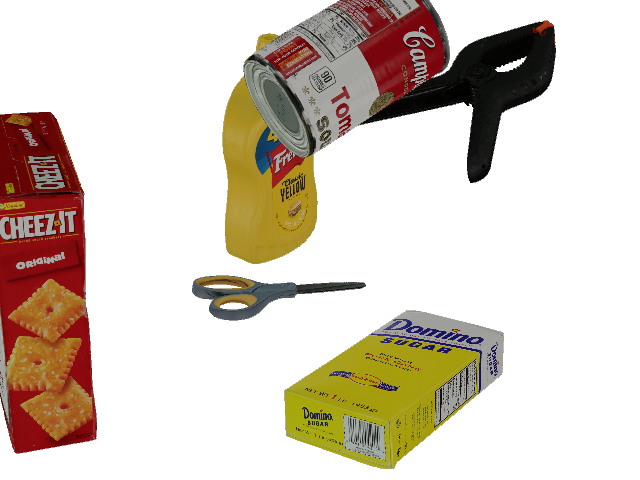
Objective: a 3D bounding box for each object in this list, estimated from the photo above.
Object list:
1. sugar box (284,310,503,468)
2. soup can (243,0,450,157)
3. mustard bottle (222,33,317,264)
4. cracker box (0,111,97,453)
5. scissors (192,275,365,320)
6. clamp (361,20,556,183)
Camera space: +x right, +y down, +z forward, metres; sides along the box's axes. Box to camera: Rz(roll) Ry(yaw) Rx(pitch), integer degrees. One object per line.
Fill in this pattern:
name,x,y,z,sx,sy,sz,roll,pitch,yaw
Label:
sugar box,0.061,0.107,0.818,0.093,0.048,0.175,12,26,33
soup can,0.015,-0.102,0.620,0.102,0.068,0.069,-34,10,-15
mustard bottle,-0.042,-0.081,0.903,0.058,0.192,0.096,23,38,32
cracker box,-0.221,0.028,0.825,0.072,0.214,0.164,-6,29,-20
scissors,-0.043,0.065,1.198,0.201,0.016,0.096,3,25,-6
clamp,0.147,-0.131,0.958,0.209,0.036,0.165,-32,45,-19
